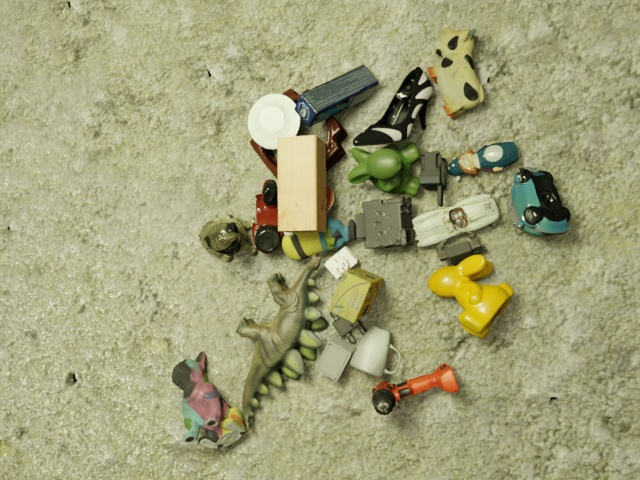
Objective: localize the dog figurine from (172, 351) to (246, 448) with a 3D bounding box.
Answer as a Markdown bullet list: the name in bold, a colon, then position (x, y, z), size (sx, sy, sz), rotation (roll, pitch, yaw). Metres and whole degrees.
- **dog figurine**: position (-0.287, 0.393, 1.352), size (0.108, 0.191, 0.219), rotation (-39, 46, 14)

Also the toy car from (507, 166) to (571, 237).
- **toy car**: position (0.450, -0.072, 1.146), size (0.103, 0.109, 0.161), rotation (-45, 53, 54)

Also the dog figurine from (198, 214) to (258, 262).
- **dog figurine**: position (-0.250, -0.009, 1.297), size (0.172, 0.190, 0.121), rotation (-13, 86, 17)

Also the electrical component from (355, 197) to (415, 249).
- **electrical component**: position (0.146, -0.037, 1.238), size (0.134, 0.058, 0.115), rotation (-7, 84, 36)

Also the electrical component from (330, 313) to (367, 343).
- **electrical component**: position (0.066, 0.198, 1.292), size (0.063, 0.021, 0.094), rotation (-39, 79, 11)

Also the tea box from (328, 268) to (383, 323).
- **tea box**: position (0.084, 0.121, 1.212), size (0.068, 0.169, 0.098), rotation (24, 97, 14)

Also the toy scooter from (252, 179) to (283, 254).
- **toy scooter**: position (-0.128, -0.065, 1.310), size (0.075, 0.135, 0.183), rotation (1, 109, -12)

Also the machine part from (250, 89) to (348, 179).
- **machine part**: position (-0.053, -0.245, 1.300), size (0.201, 0.087, 0.201), rotation (-39, 79, 10)

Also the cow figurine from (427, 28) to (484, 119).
- **cow figurine**: position (0.310, -0.384, 1.202), size (0.127, 0.085, 0.195), rotation (-22, 81, 20)

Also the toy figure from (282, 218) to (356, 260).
- **toy figure**: position (-0.003, -0.004, 1.281), size (0.180, 0.082, 0.089), rotation (-7, 71, 8)

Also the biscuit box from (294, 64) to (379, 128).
- **biscuit box**: position (0.039, -0.330, 1.232), size (0.203, 0.059, 0.063), rotation (-32, 79, -28)

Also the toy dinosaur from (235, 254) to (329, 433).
- **toy dinosaur**: position (-0.103, 0.244, 1.299), size (0.199, 0.105, 0.471), rotation (32, 102, 10)

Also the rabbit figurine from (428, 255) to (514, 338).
- **rabbit figurine**: position (0.322, 0.109, 1.179), size (0.173, 0.121, 0.162), rotation (31, 95, 33)

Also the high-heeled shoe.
- **high-heeled shoe**: position (0.161, -0.294, 1.189), size (0.086, 0.249, 0.145), rotation (9, 116, 52)

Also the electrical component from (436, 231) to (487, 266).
- **electrical component**: position (0.314, 0.019, 1.201), size (0.102, 0.078, 0.045), rotation (-23, 63, 19)

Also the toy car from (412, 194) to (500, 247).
- **toy car**: position (0.300, -0.043, 1.213), size (0.202, 0.056, 0.073), rotation (-20, 84, 14)

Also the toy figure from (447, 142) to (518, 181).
- **toy figure**: position (0.360, -0.180, 1.201), size (0.155, 0.057, 0.064), rotation (-14, 47, 17)

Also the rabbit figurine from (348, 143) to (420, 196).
- **rabbit figurine**: position (0.145, -0.170, 1.199), size (0.159, 0.170, 0.121), rotation (8, 90, 15)

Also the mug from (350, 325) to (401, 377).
- **mug**: position (0.135, 0.257, 1.243), size (0.110, 0.080, 0.107), rotation (16, 84, 20)

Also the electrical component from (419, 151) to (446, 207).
- **electrical component**: position (0.256, -0.134, 1.210), size (0.048, 0.074, 0.119), rotation (1, 85, 25)
